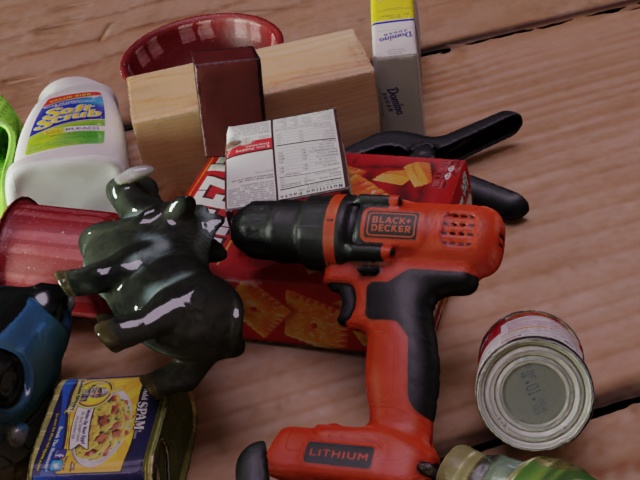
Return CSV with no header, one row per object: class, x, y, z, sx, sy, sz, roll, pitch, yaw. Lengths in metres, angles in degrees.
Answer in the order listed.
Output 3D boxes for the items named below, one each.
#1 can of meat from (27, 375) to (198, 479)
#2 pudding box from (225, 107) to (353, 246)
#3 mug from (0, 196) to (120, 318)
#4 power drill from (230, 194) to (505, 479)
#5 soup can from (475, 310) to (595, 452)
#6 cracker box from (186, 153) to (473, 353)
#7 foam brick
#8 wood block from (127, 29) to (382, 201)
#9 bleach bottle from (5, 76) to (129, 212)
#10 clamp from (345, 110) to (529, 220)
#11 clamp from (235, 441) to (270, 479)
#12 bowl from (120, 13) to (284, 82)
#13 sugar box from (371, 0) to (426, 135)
can of meat,-0.131,0.132,0.681,0.084,0.057,0.102,-4,38,10
pudding box,-0.024,-0.048,0.784,0.090,0.039,0.113,-9,40,3
mug,-0.190,0.015,0.825,0.081,0.093,0.117,6,6,10
power drill,0.016,0.060,0.670,0.185,0.057,0.187,2,72,22
soup can,0.128,0.083,0.643,0.068,0.068,0.102,-1,4,10
cracker box,-0.005,0.001,0.807,0.214,0.072,0.164,5,40,19
foam brick,-0.072,-0.110,0.849,0.051,0.078,0.053,-8,22,-7
wood block,-0.056,-0.109,0.939,0.206,0.091,0.090,-13,37,-4
bleach bottle,-0.228,-0.093,0.965,0.102,0.068,0.251,-9,29,-10
clamp,0.093,-0.055,0.885,0.171,0.039,0.120,-10,40,4
clamp,-0.007,0.220,0.548,0.164,0.036,0.209,22,53,10
bowl,-0.111,-0.162,1.047,0.162,0.055,0.162,-6,38,4
sugar box,0.071,-0.175,0.996,0.048,0.093,0.176,-4,38,8
